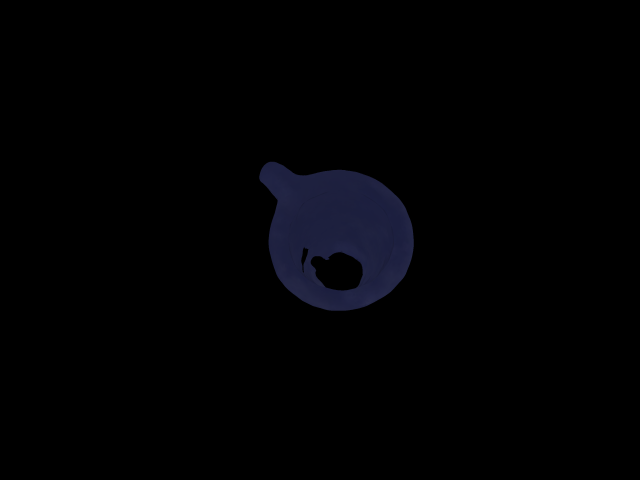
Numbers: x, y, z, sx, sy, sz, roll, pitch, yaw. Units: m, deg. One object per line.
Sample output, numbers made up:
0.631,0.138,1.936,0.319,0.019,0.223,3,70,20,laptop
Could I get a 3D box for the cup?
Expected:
0.004,0.001,0.400,0.117,0.095,0.092,43,78,11,cup
